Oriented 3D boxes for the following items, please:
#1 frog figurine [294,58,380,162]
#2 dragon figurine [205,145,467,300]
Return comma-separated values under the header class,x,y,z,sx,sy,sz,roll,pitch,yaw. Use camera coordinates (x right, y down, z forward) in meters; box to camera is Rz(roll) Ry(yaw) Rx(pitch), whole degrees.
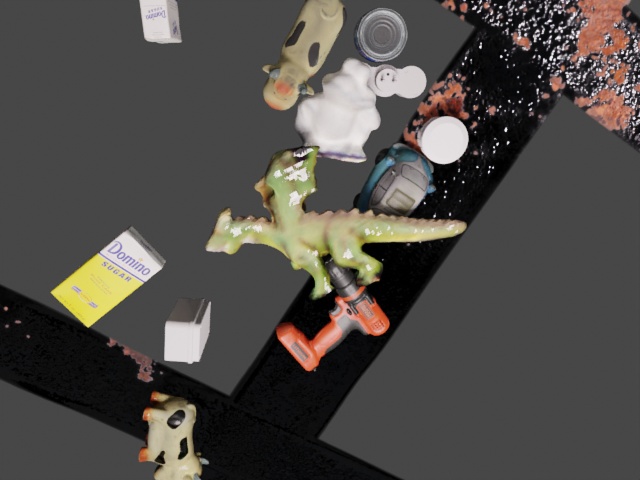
class,x,y,z,sx,sy,sz,roll,pitch,yaw
frog figurine,0.030,-0.213,0.836,0.138,0.158,0.124,13,14,17
dragon figurine,0.003,-0.042,0.835,0.408,0.239,0.125,-21,29,17
